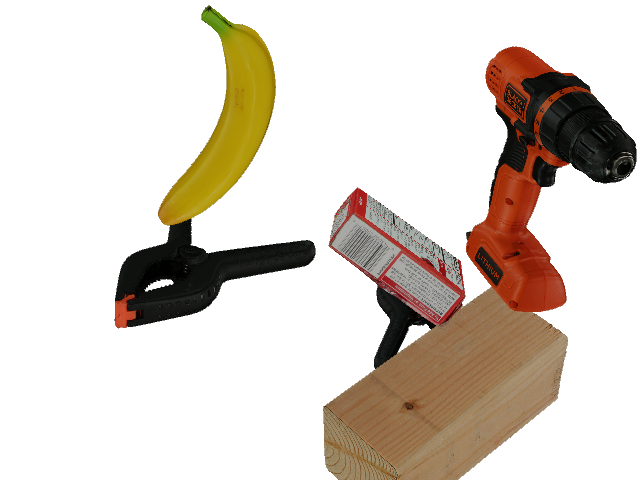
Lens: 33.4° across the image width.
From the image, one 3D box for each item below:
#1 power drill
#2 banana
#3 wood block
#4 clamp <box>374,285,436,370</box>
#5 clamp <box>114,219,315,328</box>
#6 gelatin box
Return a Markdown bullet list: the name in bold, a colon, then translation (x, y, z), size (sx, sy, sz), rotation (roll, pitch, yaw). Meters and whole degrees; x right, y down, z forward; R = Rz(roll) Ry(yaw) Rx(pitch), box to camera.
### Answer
- **power drill**: translation (0.176, -0.039, 0.843), size (0.057, 0.188, 0.184), rotation (-4, 32, -17)
- **banana**: translation (-0.076, -0.089, 0.828), size (0.069, 0.198, 0.037), rotation (12, 35, -9)
- **wood block**: translation (0.109, 0.140, 0.924), size (0.205, 0.090, 0.091), rotation (-31, 49, -28)
- **clamp**: translation (0.116, 0.080, 1.176), size (0.120, 0.171, 0.039), rotation (5, -43, -5)
- **clamp**: translation (-0.128, 0.018, 1.008), size (0.165, 0.036, 0.209), rotation (26, 37, 29)
- **gelatin box**: translation (0.049, 0.010, 0.677), size (0.089, 0.030, 0.073), rotation (36, 15, -6)
